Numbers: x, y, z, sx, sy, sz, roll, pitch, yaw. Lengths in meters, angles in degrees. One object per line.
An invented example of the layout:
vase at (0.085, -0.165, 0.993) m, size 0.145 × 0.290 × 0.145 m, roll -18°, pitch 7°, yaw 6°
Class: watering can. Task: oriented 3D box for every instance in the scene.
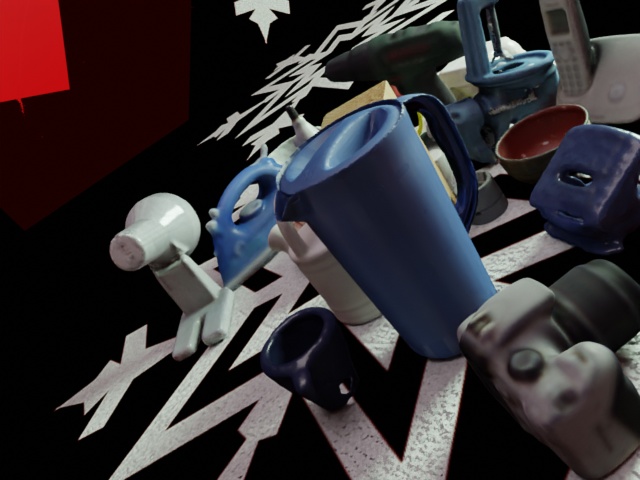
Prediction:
watering can at (0.005, 0.004, 0.692) m, size 0.172 × 0.194 × 0.101 m, roll -21°, pitch 29°, yaw 31°

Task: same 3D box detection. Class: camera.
camera at (0.189, 0.076, 0.438) m, size 0.137 × 0.101 × 0.143 m, roll -38°, pitch 25°, yaw -2°

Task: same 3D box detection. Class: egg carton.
egg carton at (0.282, -0.297, 1.008) m, size 0.107 × 0.069 × 0.149 m, roll -48°, pitch 27°, yaw -23°

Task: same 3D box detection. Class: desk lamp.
desk lamp at (-0.235, 0.044, 0.911) m, size 0.118 × 0.214 × 0.203 m, roll -31°, pitch 25°, yaw 12°

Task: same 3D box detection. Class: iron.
iron at (-0.125, -0.047, 1.014) m, size 0.118 × 0.142 × 0.259 m, roll -5°, pitch 39°, yaw 49°

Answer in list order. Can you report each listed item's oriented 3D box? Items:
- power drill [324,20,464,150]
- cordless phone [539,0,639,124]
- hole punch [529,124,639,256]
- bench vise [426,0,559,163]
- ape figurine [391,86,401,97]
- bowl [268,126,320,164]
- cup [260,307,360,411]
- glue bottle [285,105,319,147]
power drill at (0.146, -0.239, 0.917) m, size 0.229 × 0.209 × 0.076 m, roll -20°, pitch 30°, yaw 32°
cordless phone at (0.334, -0.233, 0.689) m, size 0.094 × 0.185 × 0.147 m, roll -42°, pitch 25°, yaw -11°
hole punch at (0.269, -0.052, 0.570) m, size 0.101 × 0.091 × 0.108 m, roll -39°, pitch 25°, yaw -4°
bench vise at (0.228, -0.228, 0.776) m, size 0.208 × 0.220 × 0.121 m, roll -45°, pitch 26°, yaw -18°
ape figurine at (0.152, -0.291, 1.139) m, size 0.078 × 0.092 × 0.076 m, roll -47°, pitch 27°, yaw -21°
bowl at (-0.042, -0.155, 1.175) m, size 0.167 × 0.075 × 0.167 m, roll -29°, pitch 26°, yaw 16°
cup at (0.001, 0.137, 0.585) m, size 0.091 × 0.095 × 0.117 m, roll -33°, pitch 25°, yaw 9°
glue bottle at (-0.012, -0.175, 1.054) m, size 0.078 × 0.173 × 0.037 m, roll -15°, pitch 33°, yaw 39°
